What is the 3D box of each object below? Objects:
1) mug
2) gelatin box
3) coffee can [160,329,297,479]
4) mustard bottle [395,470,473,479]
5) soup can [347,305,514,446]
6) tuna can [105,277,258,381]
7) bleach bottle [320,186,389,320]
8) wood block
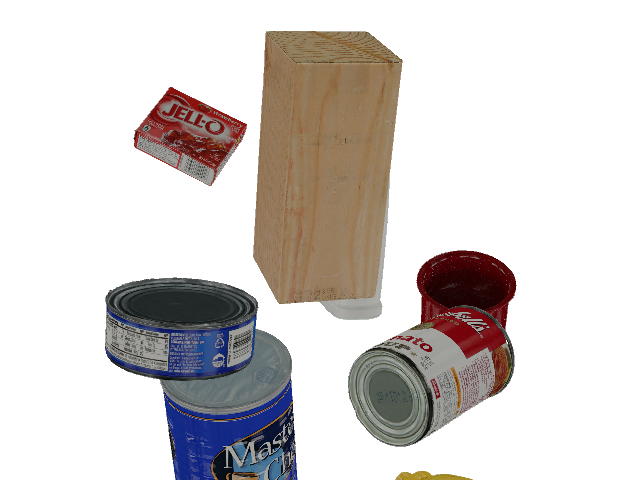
[{"bbox_3d":[0.135,0.062,1.034,0.093,0.081,0.117,-9,39,-8],"label":"mug"},{"bbox_3d":[-0.128,-0.104,1.053,0.089,0.073,0.030,27,-40,2],"label":"gelatin box"},{"bbox_3d":[-0.071,0.155,0.860,0.103,0.140,0.103,-2,32,1],"label":"coffee can"},{"bbox_3d":[0.126,0.248,0.903,0.096,0.058,0.192,-18,27,-28],"label":"mustard bottle"},{"bbox_3d":[0.074,0.090,0.714,0.069,0.068,0.102,0,13,41],"label":"soup can"},{"bbox_3d":[-0.079,0.049,0.606,0.086,0.034,0.086,5,14,-1],"label":"tuna can"},{"bbox_3d":[0.045,-0.041,1.240,0.068,0.251,0.103,-1,22,-23],"label":"bleach bottle"},{"bbox_3d":[0.002,-0.061,0.883,0.090,0.206,0.091,-3,27,-17],"label":"wood block"}]
